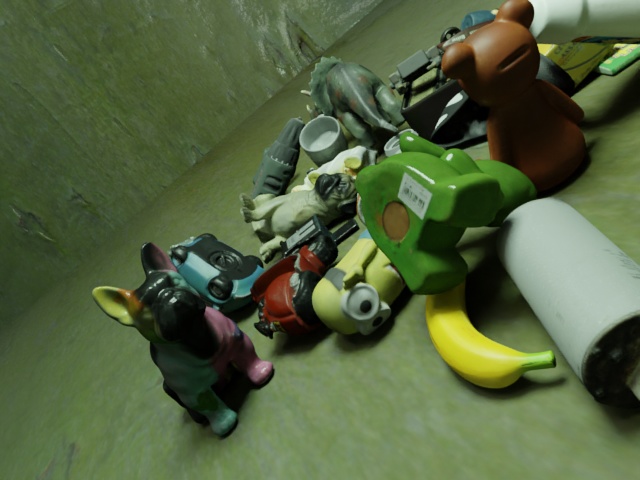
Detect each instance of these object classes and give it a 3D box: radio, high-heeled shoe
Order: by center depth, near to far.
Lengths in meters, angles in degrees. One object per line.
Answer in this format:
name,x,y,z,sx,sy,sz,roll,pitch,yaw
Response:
high-heeled shoe,0.226,-0.171,0.714,0.145,0.086,0.249,-41,10,9
radio,0.221,-0.267,0.942,0.131,0.073,0.230,-28,25,28

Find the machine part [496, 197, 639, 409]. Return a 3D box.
machine part,0.190,0.034,0.390,0.079,0.079,0.243,-34,21,14

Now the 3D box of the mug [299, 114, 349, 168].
mug,0.016,-0.180,1.031,0.081,0.107,0.110,-20,53,13

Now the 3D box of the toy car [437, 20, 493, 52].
toy car,0.292,-0.333,0.877,0.202,0.053,0.089,-10,36,-10

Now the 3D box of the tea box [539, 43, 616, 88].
tea box,0.323,-0.270,0.763,0.098,0.068,0.170,-50,19,13

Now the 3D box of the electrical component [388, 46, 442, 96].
electrical component,0.165,-0.288,0.922,0.102,0.045,0.078,-29,-6,16

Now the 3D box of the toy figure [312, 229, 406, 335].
toy figure,0.066,0.028,0.604,0.180,0.082,0.089,-53,14,-22

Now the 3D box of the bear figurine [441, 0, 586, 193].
bear figurine,0.195,-0.143,0.575,0.120,0.195,0.132,-44,20,-3

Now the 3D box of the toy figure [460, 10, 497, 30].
toy figure,0.325,-0.373,0.956,0.154,0.057,0.064,-4,-1,-19

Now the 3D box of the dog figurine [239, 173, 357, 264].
dog figurine,-0.028,-0.055,0.923,0.191,0.121,0.172,-24,24,-1

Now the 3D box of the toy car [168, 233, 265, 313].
toy car,-0.168,0.065,0.857,0.109,0.162,0.102,-38,-29,-56

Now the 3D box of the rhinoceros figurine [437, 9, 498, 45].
rhinoceros figurine,0.318,-0.397,1.046,0.190,0.073,0.112,-36,20,8

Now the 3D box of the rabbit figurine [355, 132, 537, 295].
rabbit figurine,0.128,-0.035,0.527,0.170,0.121,0.159,-11,32,-33

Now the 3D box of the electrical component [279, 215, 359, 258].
electrical component,-0.002,-0.002,0.817,0.119,0.047,0.075,-37,22,11

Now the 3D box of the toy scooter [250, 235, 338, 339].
toy scooter,-0.044,0.070,0.704,0.135,0.075,0.184,-30,20,20

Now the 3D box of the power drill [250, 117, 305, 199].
power drill,-0.088,-0.147,1.119,0.207,0.086,0.232,-125,56,-72

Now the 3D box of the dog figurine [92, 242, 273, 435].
dog figurine,-0.166,0.109,0.631,0.108,0.219,0.192,-46,23,-25

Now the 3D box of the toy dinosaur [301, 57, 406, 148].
toy dinosaur,0.061,-0.272,1.017,0.131,0.192,0.405,-45,9,0

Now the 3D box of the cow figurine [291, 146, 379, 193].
cow figurine,0.025,-0.116,0.967,0.167,0.068,0.098,-20,23,33
